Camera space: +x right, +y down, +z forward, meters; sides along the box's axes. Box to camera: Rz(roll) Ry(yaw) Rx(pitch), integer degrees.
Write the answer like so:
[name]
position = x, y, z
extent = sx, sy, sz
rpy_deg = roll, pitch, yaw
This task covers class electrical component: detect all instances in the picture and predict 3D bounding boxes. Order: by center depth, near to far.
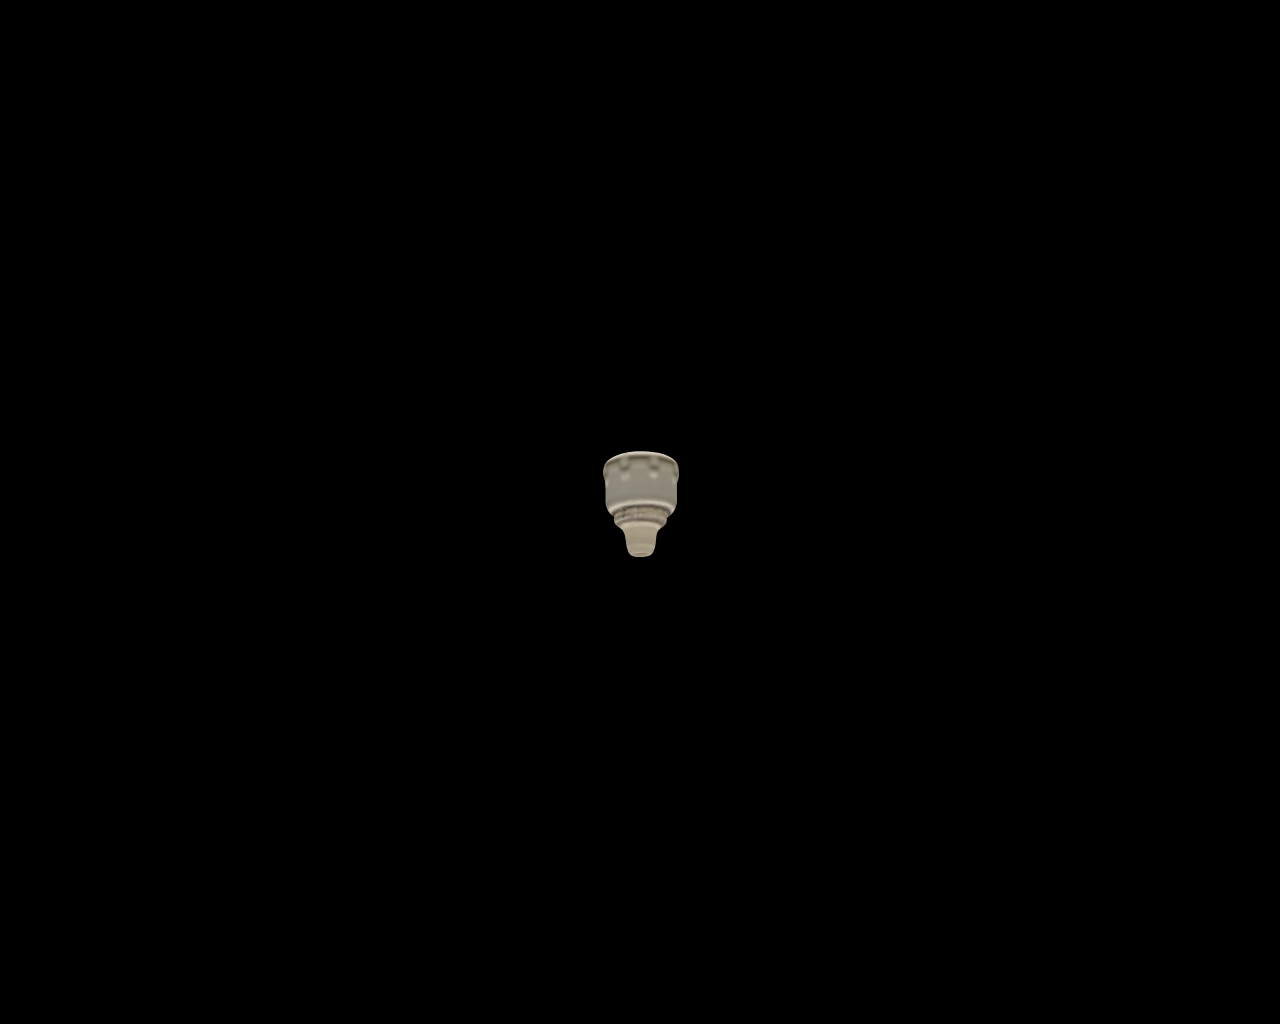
[electrical component]
position = 0.001, -0.003, 0.650
extent = 0.048, 0.062, 0.048
rpy_deg = 0, -18, 0
